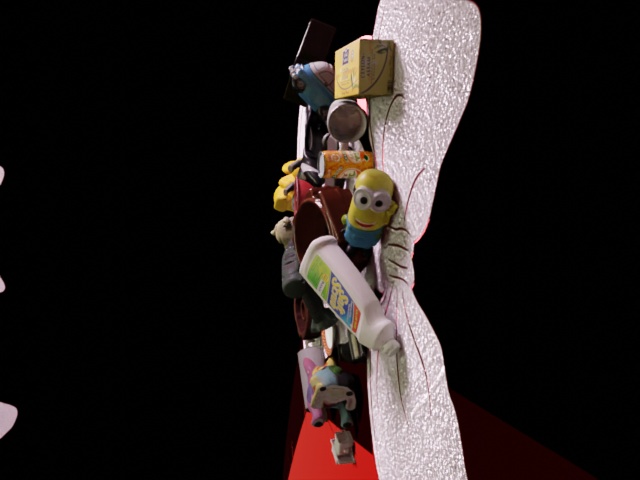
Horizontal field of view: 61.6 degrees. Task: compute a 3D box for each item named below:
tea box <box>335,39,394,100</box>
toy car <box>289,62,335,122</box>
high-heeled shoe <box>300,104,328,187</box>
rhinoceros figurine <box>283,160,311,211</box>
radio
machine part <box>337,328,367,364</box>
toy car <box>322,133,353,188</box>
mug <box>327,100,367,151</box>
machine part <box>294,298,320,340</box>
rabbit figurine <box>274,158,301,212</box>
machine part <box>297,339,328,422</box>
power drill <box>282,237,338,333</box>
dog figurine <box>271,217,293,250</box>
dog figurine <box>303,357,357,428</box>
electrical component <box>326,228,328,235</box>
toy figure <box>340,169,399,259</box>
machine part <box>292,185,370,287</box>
[{"bbox_3d":[0.080,-0.317,1.015,0.170,0.068,0.098,-141,49,-74],"label":"tea box"},{"bbox_3d":[0.007,-0.352,1.235,0.103,0.161,0.109,-39,26,15],"label":"toy car"},{"bbox_3d":[-0.001,-0.257,1.349,0.145,0.086,0.249,107,159,-45],"label":"high-heeled shoe"},{"bbox_3d":[-0.039,-0.139,1.462,0.073,0.112,0.190,30,133,27],"label":"rhinoceros figurine"},{"bbox_3d":[-0.028,-0.448,1.374,0.229,0.073,0.131,141,147,-73],"label":"radio"},{"bbox_3d":[0.074,0.240,1.198,0.138,0.039,0.084,117,140,-62],"label":"machine part"},{"bbox_3d":[0.039,-0.152,1.251,0.089,0.053,0.201,44,141,47],"label":"toy car"},{"bbox_3d":[0.055,-0.247,1.134,0.107,0.081,0.109,-92,-1,-60],"label":"mug"},{"bbox_3d":[-0.035,0.212,1.625,0.179,0.056,0.179,178,90,-76],"label":"machine part"},{"bbox_3d":[-0.062,-0.177,1.628,0.162,0.122,0.173,-94,23,-54],"label":"rabbit figurine"},{"bbox_3d":[-0.015,0.392,1.513,0.079,0.079,0.243,106,157,-54],"label":"machine part"},{"bbox_3d":[-0.027,0.112,1.335,0.232,0.086,0.207,-83,-28,-69],"label":"power drill"},{"bbox_3d":[-0.060,0.043,1.531,0.172,0.121,0.190,35,-143,-55],"label":"dog figurine"},{"bbox_3d":[0.015,0.342,1.320,0.219,0.108,0.191,-110,21,-60],"label":"dog figurine"},{"bbox_3d":[-0.003,-0.004,1.448,0.134,0.058,0.114,-114,27,-60],"label":"electrical component"},{"bbox_3d":[0.086,-0.049,1.002,0.180,0.082,0.089,99,161,-46],"label":"toy figure"},{"bbox_3d":[0.017,-0.002,1.180,0.201,0.087,0.201,-56,49,51],"label":"machine part"}]
